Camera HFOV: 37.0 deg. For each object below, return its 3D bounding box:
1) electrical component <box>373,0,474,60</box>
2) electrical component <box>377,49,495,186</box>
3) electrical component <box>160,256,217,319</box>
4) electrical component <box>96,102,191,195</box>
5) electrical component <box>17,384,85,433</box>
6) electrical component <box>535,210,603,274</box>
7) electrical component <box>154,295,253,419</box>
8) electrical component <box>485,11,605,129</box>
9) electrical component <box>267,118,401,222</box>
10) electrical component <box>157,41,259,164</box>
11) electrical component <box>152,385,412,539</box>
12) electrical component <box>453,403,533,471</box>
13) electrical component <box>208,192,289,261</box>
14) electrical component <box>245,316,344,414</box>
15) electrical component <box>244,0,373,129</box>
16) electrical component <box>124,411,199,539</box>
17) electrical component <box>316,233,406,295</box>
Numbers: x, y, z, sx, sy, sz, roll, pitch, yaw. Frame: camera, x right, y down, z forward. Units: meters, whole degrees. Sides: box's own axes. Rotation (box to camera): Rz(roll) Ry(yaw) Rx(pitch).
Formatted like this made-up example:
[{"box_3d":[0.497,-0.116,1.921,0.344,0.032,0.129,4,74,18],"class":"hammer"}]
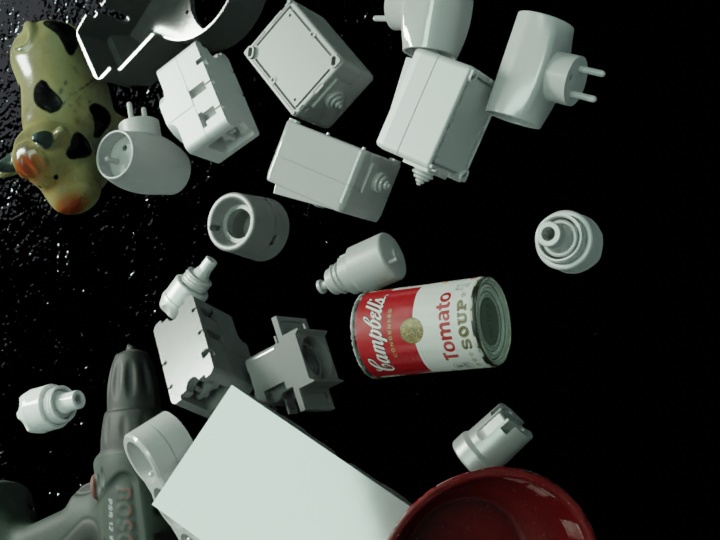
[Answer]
[{"box_3d":[0.046,-0.208,0.851,0.079,0.043,0.077,9,88,31],"class":"electrical component"},{"box_3d":[0.056,-0.112,0.821,0.061,0.062,0.096,27,98,30],"class":"electrical component"},{"box_3d":[-0.147,0.015,0.942,0.035,0.035,0.061,44,104,27],"class":"electrical component"},{"box_3d":[-0.195,-0.112,0.962,0.043,0.077,0.079,-18,74,28],"class":"electrical component"},{"box_3d":[-0.285,0.127,1.005,0.062,0.043,0.043,-17,75,26],"class":"electrical component"},{"box_3d":[0.144,-0.021,0.757,0.043,0.062,0.043,-4,81,30],"class":"electrical component"},{"box_3d":[-0.129,0.075,0.902,0.050,0.056,0.089,-41,45,17],"class":"electrical component"},{"box_3d":[0.140,-0.142,0.786,0.079,0.044,0.077,21,94,31],"class":"electrical component"},{"box_3d":[-0.017,-0.074,0.860,0.096,0.062,0.061,25,97,31],"class":"electrical component"},{"box_3d":[-0.137,-0.145,0.948,0.056,0.050,0.089,-32,69,22],"class":"electrical component"},{"box_3d":[-0.044,0.184,0.808,0.186,0.060,0.105,32,84,12],"class":"electrical component"},{"box_3d":[0.097,0.124,0.780,0.046,0.040,0.040,-46,64,12],"class":"electrical component"},{"box_3d":[-0.096,-0.037,0.911,0.055,0.047,0.055,-4,81,30],"class":"electrical component"},{"box_3d":[-0.056,0.081,0.875,0.064,0.042,0.081,-28,69,27],"class":"electrical component"},{"box_3d":[-0.036,-0.163,0.883,0.061,0.061,0.096,-46,64,18],"class":"electrical component"},{"box_3d":[-0.129,0.177,0.890,0.138,0.074,0.052,59,148,-1],"class":"electrical component"},{"box_3d":[0.000,0.000,0.853,0.078,0.040,0.040,-24,72,26],"class":"electrical component"}]
